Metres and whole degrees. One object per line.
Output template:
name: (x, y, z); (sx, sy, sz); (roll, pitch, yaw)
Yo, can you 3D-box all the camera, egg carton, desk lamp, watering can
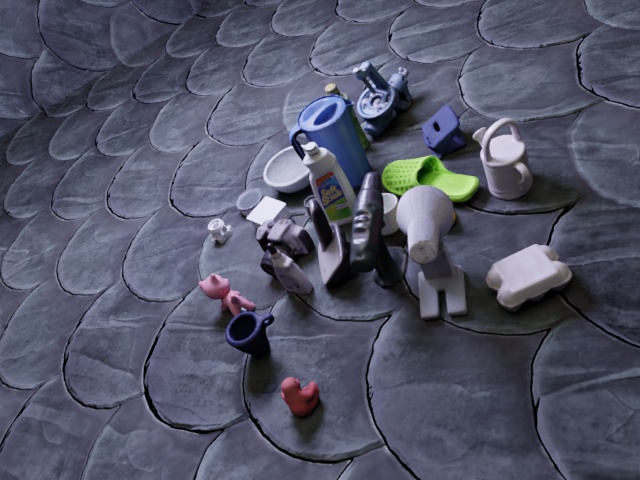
camera: (-0.111, 0.017, 1.465); (0.142, 0.101, 0.137); (10, 57, 35)
egg carton: (0.413, 0.075, 1.142); (0.150, 0.070, 0.107); (-27, 43, 5)
desk lamp: (0.232, 0.022, 1.185); (0.117, 0.214, 0.203); (-13, 46, 19)
watering can: (0.409, -0.194, 1.295); (0.172, 0.195, 0.101); (26, 67, 42)

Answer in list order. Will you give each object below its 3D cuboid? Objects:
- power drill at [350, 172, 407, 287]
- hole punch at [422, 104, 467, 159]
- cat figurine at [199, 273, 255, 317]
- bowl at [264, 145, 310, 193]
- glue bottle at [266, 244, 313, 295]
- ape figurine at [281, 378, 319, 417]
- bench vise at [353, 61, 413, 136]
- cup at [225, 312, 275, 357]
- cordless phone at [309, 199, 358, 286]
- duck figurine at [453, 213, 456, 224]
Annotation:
power drill: (0.126, -0.006, 1.274); (0.075, 0.209, 0.229); (-6, 49, 25)
hole punch: (0.320, -0.286, 1.505); (0.101, 0.091, 0.108); (-23, 44, 9)
cat figurine: (-0.238, 0.132, 1.420); (0.127, 0.118, 0.067); (26, 67, 42)
bowl: (-0.075, -0.192, 1.653); (0.167, 0.075, 0.167); (-15, 46, 17)
glue bottle: (-0.082, 0.065, 1.352); (0.077, 0.174, 0.037); (10, 57, 35)
ape figurine: (-0.048, 0.312, 1.168); (0.077, 0.092, 0.076); (-3, 50, 27)
bench vise: (0.166, -0.436, 1.633); (0.121, 0.220, 0.207); (5, 54, 33)
cup: (-0.144, 0.217, 1.307); (0.118, 0.095, 0.091); (-30, 43, 2)
cordless phone: (0.012, 0.005, 1.345); (0.094, 0.186, 0.147); (-23, 44, 10)
duck figurine: (0.268, -0.076, 1.348); (0.077, 0.086, 0.104); (-40, 44, -9)
